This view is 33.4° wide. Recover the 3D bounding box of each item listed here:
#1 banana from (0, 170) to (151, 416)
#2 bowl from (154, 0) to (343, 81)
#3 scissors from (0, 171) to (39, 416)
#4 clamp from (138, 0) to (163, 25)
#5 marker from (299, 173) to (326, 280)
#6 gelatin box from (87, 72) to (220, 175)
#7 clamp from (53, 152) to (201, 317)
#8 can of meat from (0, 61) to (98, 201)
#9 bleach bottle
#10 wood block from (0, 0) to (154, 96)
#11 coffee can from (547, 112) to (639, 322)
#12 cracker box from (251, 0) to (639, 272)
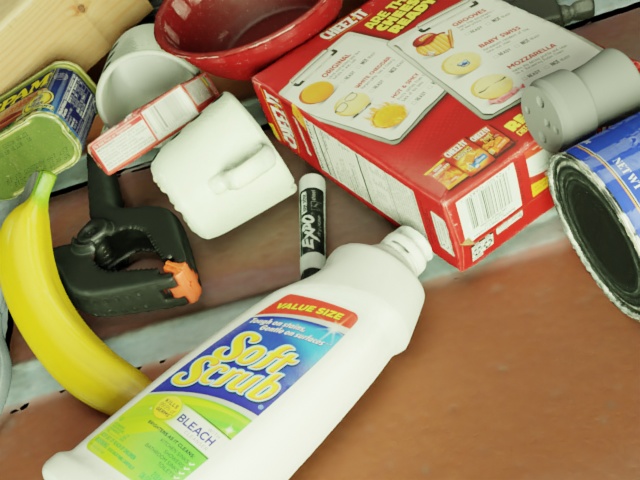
[{"bbox_3d":[-0.165,0.047,0.689,0.070,0.037,0.198,-44,64,26],"label":"banana"},{"bbox_3d":[-0.044,-0.172,0.818,0.162,0.055,0.162,-16,42,15],"label":"bowl"},{"bbox_3d":[-0.241,0.047,0.741,0.096,0.016,0.202,-17,55,20],"label":"scissors"},{"bbox_3d":[-0.141,-0.197,0.969,0.172,0.039,0.120,7,44,34],"label":"clamp"},{"bbox_3d":[-0.005,0.001,0.709,0.020,0.020,0.121,-14,42,12],"label":"marker"},{"bbox_3d":[-0.123,-0.088,0.800,0.089,0.030,0.073,-30,9,16],"label":"gelatin box"},{"bbox_3d":[-0.155,-0.001,0.769,0.210,0.036,0.164,10,51,38],"label":"clamp"},{"bbox_3d":[-0.231,-0.086,0.860,0.102,0.057,0.084,-27,31,19],"label":"can of meat"},{"bbox_3d":[-0.030,0.078,0.610,0.103,0.068,0.250,25,58,39],"label":"bleach bottle"},{"bbox_3d":[-0.261,-0.176,0.936,0.206,0.090,0.090,-44,44,-8],"label":"wood block"},{"bbox_3d":[0.211,-0.033,0.580,0.140,0.102,0.103,-27,41,-3],"label":"coffee can"},{"bbox_3d":[0.082,-0.089,0.718,0.164,0.072,0.214,-35,44,-16],"label":"cracker box"}]
